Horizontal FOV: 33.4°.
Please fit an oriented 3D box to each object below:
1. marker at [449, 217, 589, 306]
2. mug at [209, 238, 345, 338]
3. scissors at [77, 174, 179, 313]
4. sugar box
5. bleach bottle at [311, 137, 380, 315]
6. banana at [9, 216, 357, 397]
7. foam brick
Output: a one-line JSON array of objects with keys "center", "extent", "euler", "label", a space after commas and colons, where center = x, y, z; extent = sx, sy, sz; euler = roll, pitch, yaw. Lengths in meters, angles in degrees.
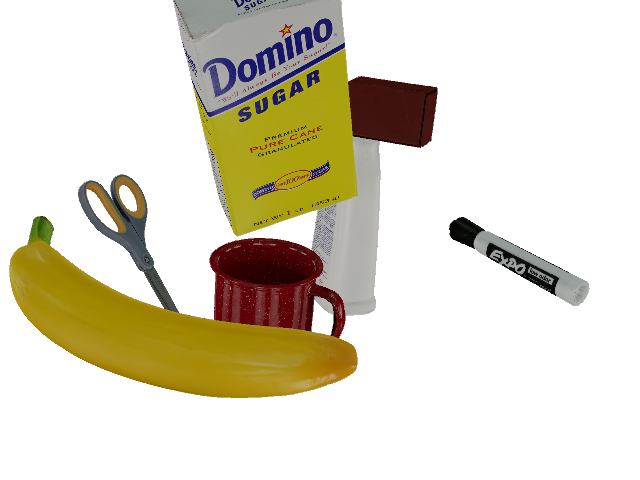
[{"center": [0.138, 0.012, 0.762], "extent": [0.020, 0.020, 0.121], "euler": [0, 23, -43], "label": "marker"}, {"center": [-0.035, 0.056, 0.879], "extent": [0.117, 0.081, 0.093], "euler": [12, 25, 15], "label": "mug"}, {"center": [-0.194, 0.007, 1.198], "extent": [0.016, 0.201, 0.096], "euler": [-27, 19, 35], "label": "scissors"}, {"center": [-0.029, -0.085, 0.673], "extent": [0.093, 0.048, 0.176], "euler": [-20, -37, -9], "label": "sugar box"}, {"center": [0.035, -0.046, 1.238], "extent": [0.068, 0.251, 0.103], "euler": [-2, 22, -22], "label": "bleach bottle"}, {"center": [-0.082, 0.039, 0.521], "extent": [0.198, 0.069, 0.037], "euler": [22, -36, 18], "label": "banana"}, {"center": [0.064, -0.120, 0.994], "extent": [0.078, 0.051, 0.053], "euler": [11, 17, 16], "label": "foam brick"}]
